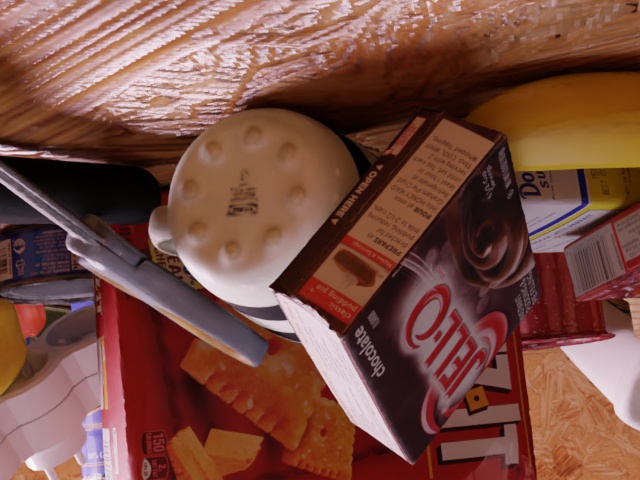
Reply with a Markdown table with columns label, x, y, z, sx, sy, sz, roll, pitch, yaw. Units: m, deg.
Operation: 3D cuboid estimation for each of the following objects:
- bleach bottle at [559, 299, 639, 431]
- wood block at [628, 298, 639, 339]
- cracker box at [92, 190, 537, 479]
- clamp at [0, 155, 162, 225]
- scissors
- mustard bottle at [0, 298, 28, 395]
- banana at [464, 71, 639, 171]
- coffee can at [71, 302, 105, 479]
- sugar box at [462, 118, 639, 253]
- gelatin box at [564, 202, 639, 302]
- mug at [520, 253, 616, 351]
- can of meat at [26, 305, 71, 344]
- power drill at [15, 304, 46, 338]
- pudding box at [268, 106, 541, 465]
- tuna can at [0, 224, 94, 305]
| label | x | y | z | sx | sy | sz | roll | pitch | yaw |
| --- | --- | --- | --- | --- | --- | --- | --- | --- | --- |
| bleach bottle | 0.218 | 0.069 | 0.823 | 0.102 | 0.068 | 0.251 | 19 | -169 | -19 |
| wood block | 0.274 | 0.016 | 0.687 | 0.090 | 0.091 | 0.205 | -13 | 168 | 34 |
| cracker box | -0.003 | 0.057 | 0.546 | 0.213 | 0.164 | 0.072 | -2 | 171 | -19 |
| clamp | -0.153 | -0.019 | 0.392 | 0.164 | 0.036 | 0.210 | -13 | 169 | 0 |
| scissors | -0.090 | -0.001 | 0.402 | 0.096 | 0.016 | 0.201 | 21 | 166 | 41 |
| mustard bottle | -0.259 | 0.071 | 0.570 | 0.192 | 0.058 | 0.096 | -8 | -166 | 25 |
| banana | 0.133 | -0.045 | 0.423 | 0.197 | 0.037 | 0.070 | -2 | 180 | -23 |
| coffee can | -0.120 | 0.093 | 0.746 | 0.103 | 0.140 | 0.103 | -6 | 170 | -1 |
| sugar box | 0.116 | -0.023 | 0.503 | 0.176 | 0.048 | 0.093 | 2 | 165 | -22 |
| gelatin box | 0.163 | 0.001 | 0.467 | 0.073 | 0.030 | 0.089 | -1 | 160 | -24 |
| mug | 0.136 | 0.033 | 0.728 | 0.117 | 0.081 | 0.093 | -8 | 170 | 13 |
| can of meat | -0.248 | 0.087 | 0.883 | 0.084 | 0.057 | 0.102 | -11 | 170 | 13 |
| power drill | -0.277 | 0.081 | 0.726 | 0.184 | 0.057 | 0.188 | -20 | 177 | -17 |
| pudding box | 0.037 | 0.020 | 0.389 | 0.039 | 0.090 | 0.113 | 28 | 160 | 34 |
| tuna can | -0.138 | 0.013 | 0.590 | 0.086 | 0.034 | 0.086 | -6 | 170 | -1 |
